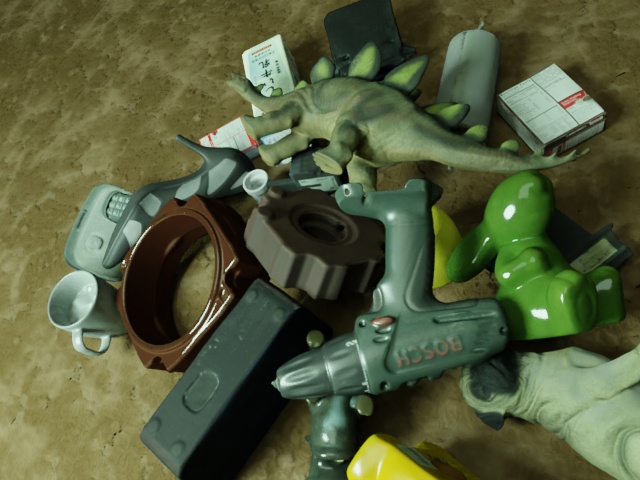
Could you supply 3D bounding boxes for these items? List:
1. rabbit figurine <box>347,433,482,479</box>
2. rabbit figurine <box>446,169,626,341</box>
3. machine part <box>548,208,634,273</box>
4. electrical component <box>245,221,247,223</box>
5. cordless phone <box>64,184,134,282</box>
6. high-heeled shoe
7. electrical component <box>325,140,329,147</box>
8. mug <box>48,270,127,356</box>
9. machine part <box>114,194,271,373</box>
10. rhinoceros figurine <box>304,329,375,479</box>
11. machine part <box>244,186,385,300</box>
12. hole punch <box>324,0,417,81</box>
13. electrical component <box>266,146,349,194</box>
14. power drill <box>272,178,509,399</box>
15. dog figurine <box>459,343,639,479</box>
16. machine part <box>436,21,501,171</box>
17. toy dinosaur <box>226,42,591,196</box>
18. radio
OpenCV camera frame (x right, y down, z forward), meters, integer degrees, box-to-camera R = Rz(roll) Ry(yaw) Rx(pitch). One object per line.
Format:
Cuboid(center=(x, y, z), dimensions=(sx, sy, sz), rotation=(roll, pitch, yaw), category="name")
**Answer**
Cuboid(center=(0.090, 0.288, 0.484), dimensions=(0.163, 0.121, 0.173), rotation=(29, 89, 44), category="rabbit figurine")
Cuboid(center=(0.223, 0.015, 0.573), dimensions=(0.159, 0.121, 0.170), rotation=(-24, 73, 57), category="rabbit figurine")
Cuboid(center=(0.281, -0.006, 0.623), dimensions=(0.084, 0.039, 0.139), rotation=(-45, 57, 4), category="machine part")
Cuboid(center=(-0.083, -0.006, 0.763), dimensions=(0.102, 0.045, 0.078), rotation=(-24, 58, 8), category="electrical component")
Cuboid(center=(-0.278, -0.001, 0.826), dimensions=(0.184, 0.088, 0.146), rotation=(10, 65, 9), category="cordless phone")
Cuboid(center=(-0.201, -0.040, 0.798), dimensions=(0.248, 0.145, 0.086), rotation=(-59, 24, -6), category="high-heeled shoe")
Cuboid(center=(0.045, -0.178, 0.822), dimensions=(0.094, 0.021, 0.063), rotation=(-27, 56, 5), category="electrical component")
Cuboid(center=(-0.309, 0.109, 0.753), dimensions=(0.081, 0.107, 0.109), rotation=(-23, 61, 10), category="mug")
Cuboid(center=(-0.170, 0.057, 0.706), dimensions=(0.201, 0.087, 0.201), rotation=(-49, 55, 15), category="machine part")
Cuboid(center=(0.013, 0.188, 0.581), dimensions=(0.073, 0.112, 0.190), rotation=(7, 47, -6), category="rhinoceros figurine")
Cuboid(center=(-0.001, -0.002, 0.664), dimensions=(0.179, 0.056, 0.179), rotation=(15, 33, -10), category="machine part")
Cuboid(center=(0.076, -0.307, 0.855), dimensions=(0.142, 0.092, 0.115), rotation=(-13, 89, 12), category="hole punch")
Cuboid(center=(-0.015, -0.094, 0.770), dimensions=(0.119, 0.074, 0.048), rotation=(-6, 61, 22), category="electrical component")
Cuboid(center=(0.060, 0.046, 0.539), dimensions=(0.232, 0.086, 0.207), rotation=(-6, 69, 4), category="power drill")
Cuboid(center=(0.242, 0.176, 0.512), dimensions=(0.191, 0.121, 0.172), rotation=(-22, 52, 26), category="dog figurine")
Cuboid(center=(0.201, -0.201, 0.740), dimensions=(0.079, 0.079, 0.243), rotation=(4, 64, 24), category="machine part")
Cuboid(center=(0.067, -0.143, 0.664), dimensions=(0.472, 0.105, 0.198), rotation=(29, 74, 27), category="toy dinosaur")
Cuboid(center=(-0.089, 0.164, 0.618), dimensions=(0.073, 0.131, 0.229), rotation=(28, 76, 29), category="radio")
